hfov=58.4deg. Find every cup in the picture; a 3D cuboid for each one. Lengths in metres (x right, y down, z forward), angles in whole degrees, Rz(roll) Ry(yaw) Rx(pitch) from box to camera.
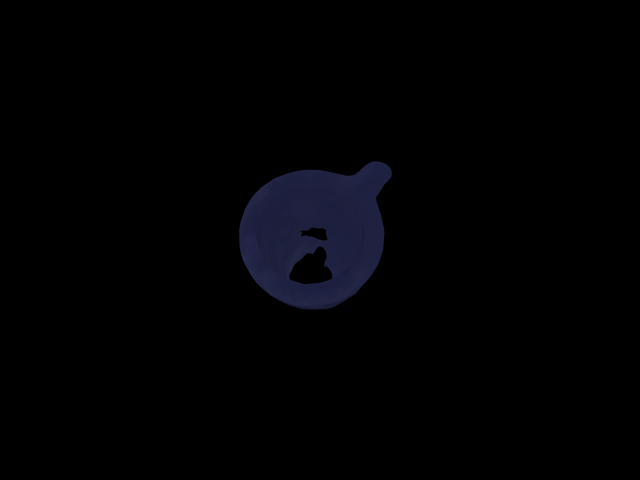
[{"bbox_3d":[0.004,0.001,0.400,0.091,0.095,0.118,41,75,14],"label":"cup"}]
